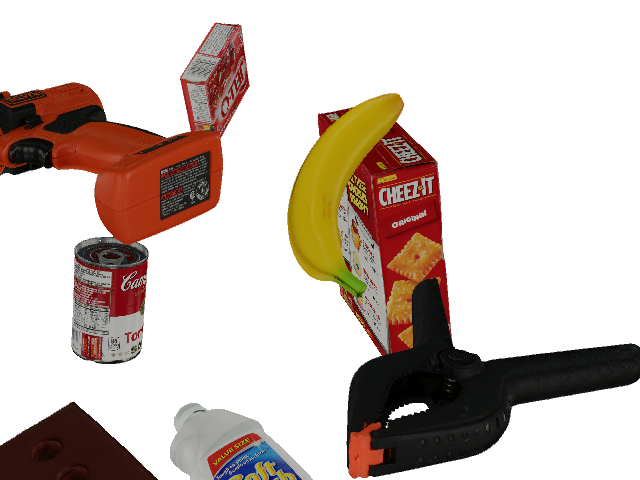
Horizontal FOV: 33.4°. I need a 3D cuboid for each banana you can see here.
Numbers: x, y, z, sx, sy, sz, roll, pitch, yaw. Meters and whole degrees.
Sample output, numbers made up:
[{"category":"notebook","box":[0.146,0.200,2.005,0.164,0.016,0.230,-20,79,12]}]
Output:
[{"category":"banana","box":[0.015,-0.041,0.812,0.069,0.197,0.037,15,-34,-2]}]

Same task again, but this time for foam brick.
[{"category":"foam brick","box":[-0.108,0.123,0.485,0.052,0.051,0.078,-31,45,-32]}]

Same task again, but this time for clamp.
[{"category":"clamp","box":[0.075,0.080,0.646,0.165,0.036,0.209,21,30,39]}]

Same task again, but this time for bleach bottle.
[{"category":"bleach bottle","box":[-0.055,0.203,0.815,0.102,0.068,0.251,-19,32,-25]}]

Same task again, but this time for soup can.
[{"category":"soup can","box":[-0.198,0.056,1.000,0.068,0.102,0.068,6,21,-3]}]

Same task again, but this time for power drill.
[{"category":"power drill","box":[-0.174,-0.055,0.714,0.188,0.057,0.184,20,32,30]}]

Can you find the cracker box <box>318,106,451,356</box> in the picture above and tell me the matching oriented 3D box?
[{"category":"cracker box","box":[0.064,-0.005,1.030,0.072,0.214,0.164,-14,30,-12]}]

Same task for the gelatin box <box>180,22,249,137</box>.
[{"category":"gelatin box","box":[-0.096,-0.147,0.991,0.030,0.089,0.073,11,-41,15]}]
